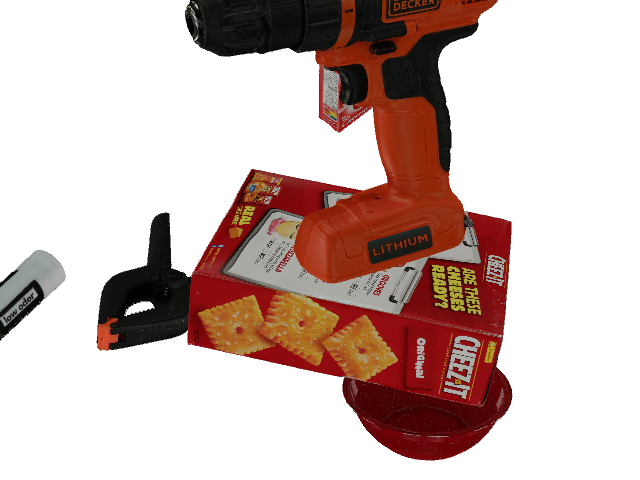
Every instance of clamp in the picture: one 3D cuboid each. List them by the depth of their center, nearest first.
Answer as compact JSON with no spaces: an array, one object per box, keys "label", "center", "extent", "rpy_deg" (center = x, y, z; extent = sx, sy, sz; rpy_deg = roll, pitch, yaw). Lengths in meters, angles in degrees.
[{"label":"clamp","center":[-0.150,0.040,1.025],"extent":[0.165,0.036,0.209],"rpy_deg":[27,36,26]}]

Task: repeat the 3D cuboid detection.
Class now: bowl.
[{"label":"bowl","center":[0.102,0.163,1.030],"extent":[0.162,0.055,0.162],"rpy_deg":[-1,25,0]}]

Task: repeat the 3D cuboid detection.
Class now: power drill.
[{"label":"power drill","center":[0.019,-0.072,0.603],"extent":[0.184,0.188,0.057],"rpy_deg":[-14,32,-20]}]

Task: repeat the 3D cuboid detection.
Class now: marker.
[{"label":"marker","center":[-0.153,0.047,0.447],"extent":[0.020,0.020,0.121],"rpy_deg":[0,36,38]}]

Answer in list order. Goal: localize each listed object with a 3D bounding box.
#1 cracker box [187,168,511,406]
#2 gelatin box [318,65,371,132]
[{"label":"cracker box","center":[0.027,0.030,0.790],"extent":[0.214,0.072,0.164],"rpy_deg":[12,32,6]},{"label":"gelatin box","center":[0.039,-0.146,0.923],"extent":[0.089,0.073,0.030],"rpy_deg":[-38,62,-26]}]
